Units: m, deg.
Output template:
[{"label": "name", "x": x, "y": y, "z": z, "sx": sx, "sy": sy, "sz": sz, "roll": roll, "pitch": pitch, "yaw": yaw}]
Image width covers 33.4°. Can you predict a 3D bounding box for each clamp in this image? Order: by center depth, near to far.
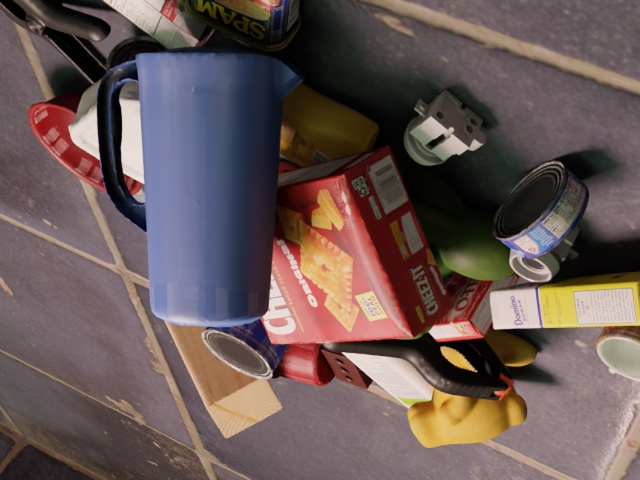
[{"label": "clamp", "x": -0.288, "y": -0.239, "z": 1.134, "sx": 0.171, "sy": 0.039, "sz": 0.120, "roll": 36, "pitch": 152, "yaw": -7}, {"label": "clamp", "x": 0.108, "y": 0.112, "z": 1.146, "sx": 0.210, "sy": 0.164, "sz": 0.036, "roll": 37, "pitch": 136, "yaw": 9}]

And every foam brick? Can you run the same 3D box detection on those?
[{"label": "foam brick", "x": 0.044, "y": 0.155, "z": 1.437, "sx": 0.053, "sy": 0.051, "sz": 0.078, "roll": 14, "pitch": 149, "yaw": 32}]

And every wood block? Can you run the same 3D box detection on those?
[{"label": "wood block", "x": -0.143, "y": 0.159, "z": 1.491, "sx": 0.206, "sy": 0.090, "sz": 0.091, "roll": 57, "pitch": 172, "yaw": 40}]

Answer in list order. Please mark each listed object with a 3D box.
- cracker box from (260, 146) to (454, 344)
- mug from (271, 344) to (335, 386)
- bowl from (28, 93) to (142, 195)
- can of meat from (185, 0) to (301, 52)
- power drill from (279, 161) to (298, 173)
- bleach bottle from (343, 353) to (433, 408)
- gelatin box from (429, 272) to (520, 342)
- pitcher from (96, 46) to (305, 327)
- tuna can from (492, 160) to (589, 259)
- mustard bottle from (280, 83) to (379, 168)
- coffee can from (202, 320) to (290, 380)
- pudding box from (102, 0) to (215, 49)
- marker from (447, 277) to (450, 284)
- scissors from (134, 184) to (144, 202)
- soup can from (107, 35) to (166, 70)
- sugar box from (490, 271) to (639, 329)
[{"label": "cracker box", "x": 0.005, "y": 0.013, "z": 1.019, "sx": 0.214, "sy": 0.072, "sz": 0.164, "roll": -10, "pitch": 108, "yaw": 50}, {"label": "mug", "x": -0.016, "y": 0.155, "z": 1.474, "sx": 0.082, "sy": 0.093, "sz": 0.117, "roll": 10, "pitch": 178, "yaw": 28}, {"label": "bowl", "x": -0.270, "y": -0.126, "z": 1.289, "sx": 0.162, "sy": 0.055, "sz": 0.162, "roll": 25, "pitch": 153, "yaw": 14}, {"label": "can of meat", "x": -0.064, "y": -0.221, "z": 0.908, "sx": 0.102, "sy": 0.057, "sz": 0.084, "roll": 27, "pitch": 150, "yaw": 9}, {"label": "power drill", "x": -0.008, "y": 0.002, "z": 1.223, "sx": 0.184, "sy": 0.057, "sz": 0.188, "roll": 26, "pitch": 153, "yaw": 12}, {"label": "bleach bottle", "x": 0.118, "y": 0.180, "z": 1.391, "sx": 0.103, "sy": 0.068, "sz": 0.250, "roll": 2, "pitch": 143, "yaw": 47}, {"label": "gelatin box", "x": 0.158, "y": 0.063, "z": 1.116, "sx": 0.030, "sy": 0.089, "sz": 0.073, "roll": 46, "pitch": 150, "yaw": -20}, {"label": "pitcher", "x": -0.108, "y": -0.050, "z": 0.956, "sx": 0.144, "sy": 0.243, "sz": 0.149, "roll": -4, "pitch": -170, "yaw": -35}, {"label": "tuna can", "x": 0.193, "y": -0.026, "z": 0.931, "sx": 0.033, "sy": 0.086, "sz": 0.086, "roll": 38, "pitch": 153, "yaw": -16}, {"label": "mustard bottle", "x": -0.040, "y": -0.124, "z": 1.041, "sx": 0.191, "sy": 0.058, "sz": 0.096, "roll": 30, "pitch": 155, "yaw": 4}, {"label": "coffee can", "x": -0.070, "y": 0.090, "z": 1.347, "sx": 0.103, "sy": 0.140, "sz": 0.103, "roll": 25, "pitch": 153, "yaw": 14}, {"label": "pudding box", "x": -0.148, "y": -0.228, "z": 1.003, "sx": 0.113, "sy": 0.039, "sz": 0.090, "roll": 38, "pitch": 153, "yaw": -6}, {"label": "marker", "x": 0.108, "y": 0.027, "z": 1.186, "sx": 0.121, "sy": 0.020, "sz": 0.020, "roll": 36, "pitch": 153, "yaw": -8}, {"label": "scissors", "x": -0.229, "y": -0.045, "z": 1.428, "sx": 0.096, "sy": 0.016, "sz": 0.201, "roll": 2, "pitch": 140, "yaw": 48}, {"label": "soup can", "x": -0.182, "y": -0.157, "z": 1.129, "sx": 0.068, "sy": 0.068, "sz": 0.102, "roll": 24, "pitch": 153, "yaw": 15}, {"label": "sugar box", "x": 0.254, "y": 0.056, "z": 0.999, "sx": 0.177, "sy": 0.093, "sz": 0.048, "roll": -4, "pitch": 93, "yaw": 52}]
